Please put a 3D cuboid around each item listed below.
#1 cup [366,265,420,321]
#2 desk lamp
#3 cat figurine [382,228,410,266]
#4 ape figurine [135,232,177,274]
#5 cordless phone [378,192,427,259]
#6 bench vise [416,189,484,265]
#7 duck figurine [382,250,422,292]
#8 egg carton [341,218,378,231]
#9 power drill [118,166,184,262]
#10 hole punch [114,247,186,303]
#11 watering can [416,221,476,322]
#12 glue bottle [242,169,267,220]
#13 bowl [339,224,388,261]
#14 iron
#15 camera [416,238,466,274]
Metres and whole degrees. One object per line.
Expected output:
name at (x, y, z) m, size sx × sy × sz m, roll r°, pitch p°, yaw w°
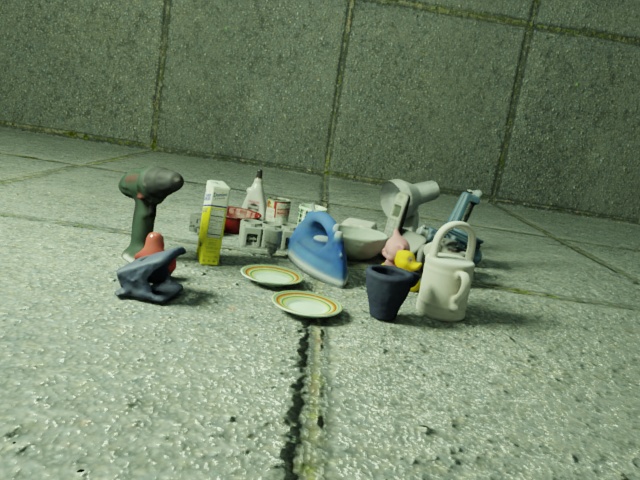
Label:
cup at (0.135, 0.102, 1.083) m, size 0.118 × 0.095 × 0.091 m, roll 1°, pitch 15°, yaw -33°
desk lamp at (0.275, -0.077, 1.717) m, size 0.204 × 0.213 × 0.117 m, roll 1°, pitch 14°, yaw -32°
cat figurine at (0.189, 0.029, 1.399) m, size 0.067 × 0.118 × 0.128 m, roll 12°, pitch 13°, yaw 16°
ape figurine at (-0.316, 0.030, 1.097) m, size 0.077 × 0.092 × 0.076 m, roll 10°, pitch 12°, yaw 5°
cordless phone at (0.226, -0.029, 1.534) m, size 0.094 × 0.185 × 0.147 m, roll 0°, pitch 15°, yaw -36°
bench vise at (0.375, -0.034, 1.582) m, size 0.208 × 0.220 × 0.121 m, roll -1°, pitch 16°, yaw -38°
duck figurine at (0.185, 0.065, 1.311) m, size 0.104 × 0.086 × 0.078 m, roll 14°, pitch 13°, yaw 22°
egg carton at (0.111, -0.020, 1.682) m, size 0.107 × 0.069 × 0.150 m, roll 11°, pitch 12°, yaw 11°
power drill at (-0.350, -0.054, 1.178) m, size 0.076 × 0.208 × 0.228 m, roll -3°, pitch 17°, yaw -42°
hole punch at (-0.298, 0.053, 1.008) m, size 0.101 × 0.091 × 0.109 m, roll 10°, pitch 12°, yaw 6°
watering can at (0.254, 0.054, 1.153) m, size 0.101 × 0.194 × 0.172 m, roll 0°, pitch 15°, yaw -36°
glue bottle at (-0.190, -0.125, 1.701) m, size 0.078 × 0.173 × 0.037 m, roll 9°, pitch 12°, yaw 2°
bowl at (0.093, 0.012, 1.510) m, size 0.167 × 0.075 × 0.167 m, roll 9°, pitch 12°, yaw -2°
iron at (0.012, 0.005, 1.329) m, size 0.119 × 0.141 × 0.257 m, roll 3°, pitch 13°, yaw -24°
camera at (0.338, 0.049, 1.458) m, size 0.137 × 0.101 × 0.142 m, roll -3°, pitch 17°, yaw -43°
